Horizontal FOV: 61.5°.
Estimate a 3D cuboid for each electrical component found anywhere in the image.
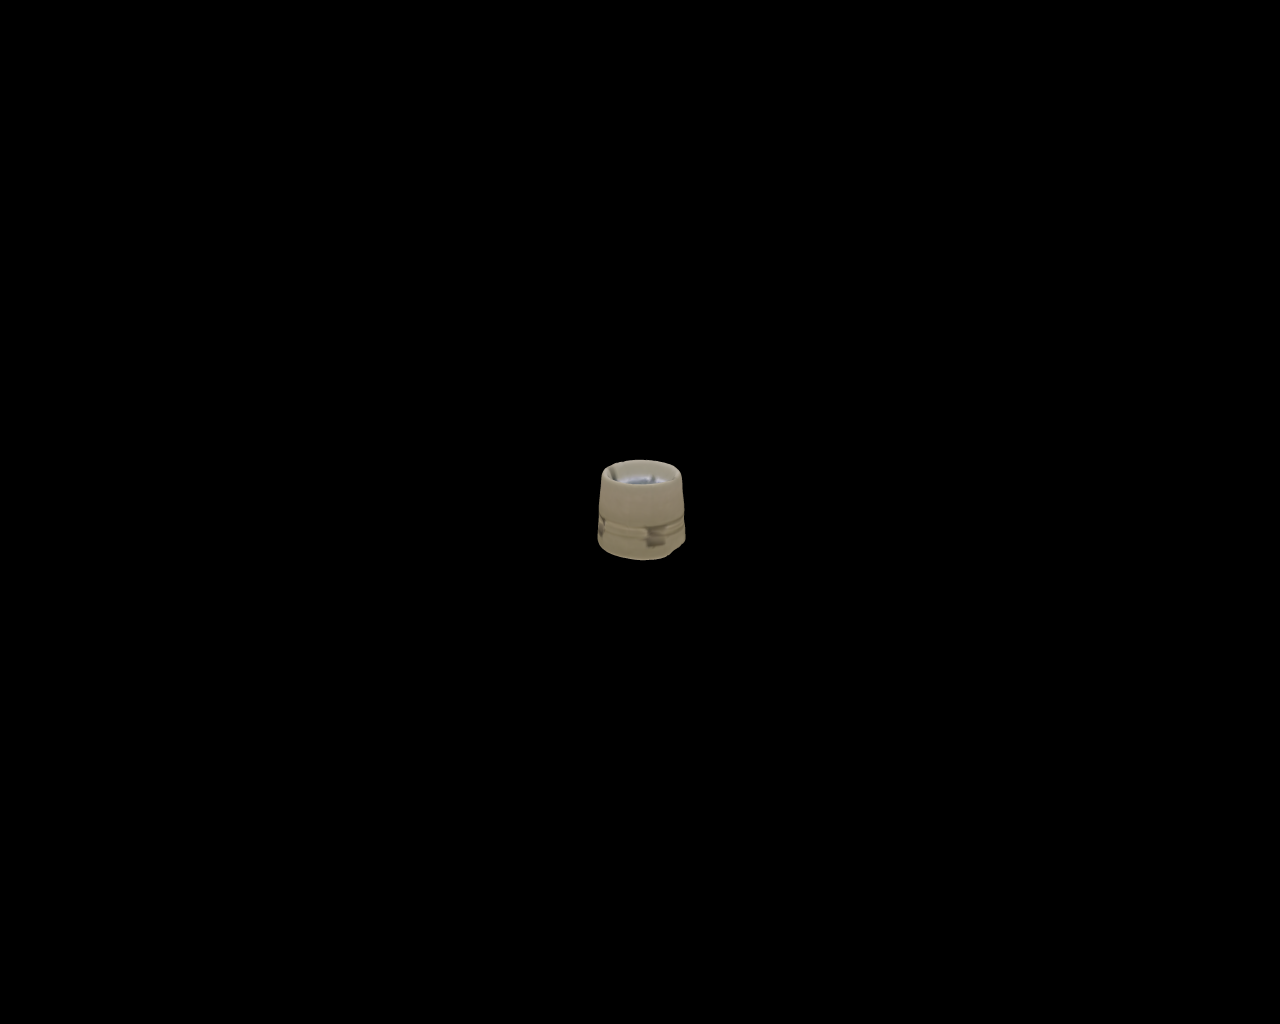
[{"bbox_3d":[0.001,-0.003,0.650,0.055,0.047,0.055,0,21,0],"label":"electrical component"}]
